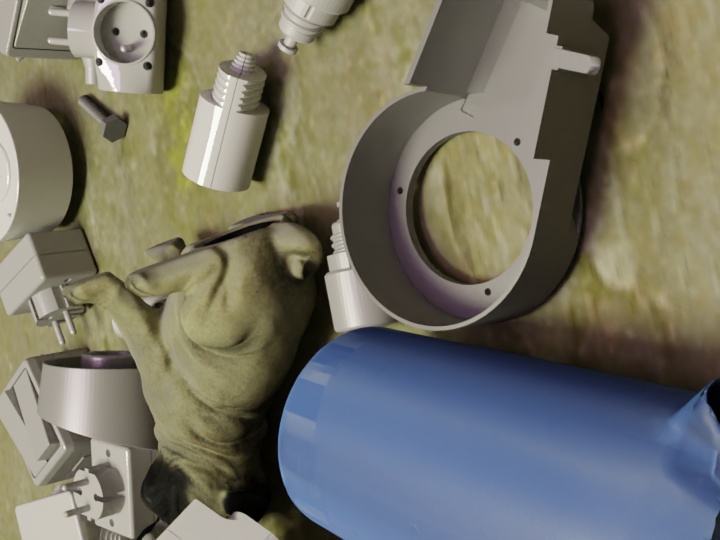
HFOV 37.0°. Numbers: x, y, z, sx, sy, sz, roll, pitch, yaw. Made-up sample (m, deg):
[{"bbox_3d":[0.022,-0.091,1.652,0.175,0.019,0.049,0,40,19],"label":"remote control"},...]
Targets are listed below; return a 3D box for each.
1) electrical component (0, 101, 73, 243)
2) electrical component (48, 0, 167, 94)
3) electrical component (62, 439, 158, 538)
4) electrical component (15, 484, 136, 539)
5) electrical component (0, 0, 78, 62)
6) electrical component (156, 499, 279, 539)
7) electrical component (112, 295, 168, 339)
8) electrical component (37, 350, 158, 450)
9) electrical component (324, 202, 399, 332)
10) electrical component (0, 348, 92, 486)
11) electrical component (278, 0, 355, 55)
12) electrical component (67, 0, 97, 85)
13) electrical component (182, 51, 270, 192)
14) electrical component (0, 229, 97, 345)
[{"bbox_3d":[-0.260,-0.075,0.816,0.108,0.060,0.108,8,101,42],"label":"electrical component"},{"bbox_3d":[-0.169,-0.159,0.713,0.079,0.044,0.077,5,102,3],"label":"electrical component"},{"bbox_3d":[-0.176,0.153,0.758,0.047,0.077,0.065,5,99,43],"label":"electrical component"},{"bbox_3d":[-0.212,0.211,0.819,0.100,0.048,0.099,-22,81,43],"label":"electrical component"},{"bbox_3d":[-0.232,-0.191,0.772,0.061,0.062,0.096,39,120,33],"label":"electrical component"},{"bbox_3d":[-0.031,0.214,0.600,0.186,0.060,0.105,27,148,31],"label":"electrical component"},{"bbox_3d":[-0.144,0.035,0.738,0.046,0.040,0.040,4,99,48],"label":"electrical component"},{"bbox_3d":[-0.168,0.088,0.730,0.099,0.099,0.064,2,91,43],"label":"electrical component"},{"bbox_3d":[0.000,0.000,0.596,0.040,0.040,0.078,-13,87,44],"label":"electrical component"},{"bbox_3d":[-0.233,0.106,0.816,0.061,0.061,0.096,-47,65,37],"label":"electrical component"},{"bbox_3d":[-0.023,-0.154,0.596,0.040,0.040,0.078,52,127,25],"label":"electrical component"},{"bbox_3d":[-0.187,-0.161,0.753,0.035,0.035,0.061,13,107,41],"label":"electrical component"},{"bbox_3d":[-0.078,-0.093,0.654,0.043,0.043,0.081,35,118,35],"label":"electrical component"},{"bbox_3d":[-0.233,0.018,0.812,0.066,0.047,0.076,-36,72,40],"label":"electrical component"}]
